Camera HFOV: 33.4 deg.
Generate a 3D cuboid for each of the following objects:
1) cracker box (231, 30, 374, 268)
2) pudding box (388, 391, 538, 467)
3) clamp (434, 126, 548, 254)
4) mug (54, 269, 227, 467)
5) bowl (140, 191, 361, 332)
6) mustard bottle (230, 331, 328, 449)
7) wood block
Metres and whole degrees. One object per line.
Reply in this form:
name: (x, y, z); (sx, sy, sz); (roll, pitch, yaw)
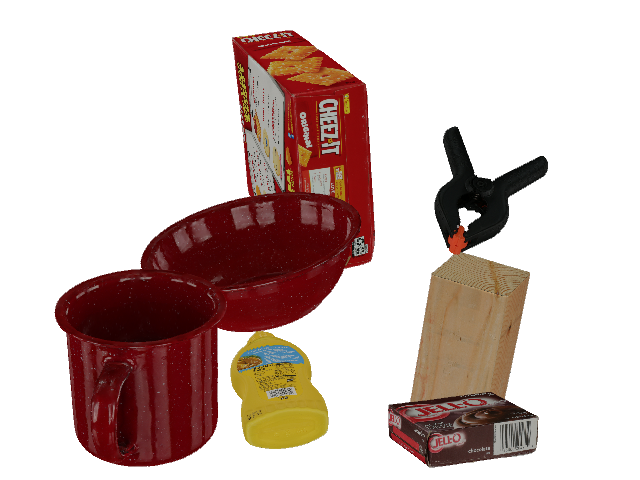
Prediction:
cracker box: (-0.018, -0.087, 0.967); (0.072, 0.164, 0.214); (-10, 25, -14)
pudding box: (0.130, 0.173, 0.986); (0.113, 0.039, 0.090); (-2, 9, -20)
clamp: (0.163, -0.058, 1.157); (0.120, 0.039, 0.171); (23, 49, 20)
mug: (-0.100, 0.076, 0.587); (0.093, 0.081, 0.117); (4, 23, 5)
bowl: (-0.045, 0.021, 0.779); (0.162, 0.055, 0.162); (-10, 24, 4)
mustard bottle: (-0.056, 0.165, 1.260); (0.096, 0.058, 0.192); (-8, 30, -10)
wood block: (0.165, 0.131, 1.207); (0.090, 0.206, 0.090); (17, 23, 23)
